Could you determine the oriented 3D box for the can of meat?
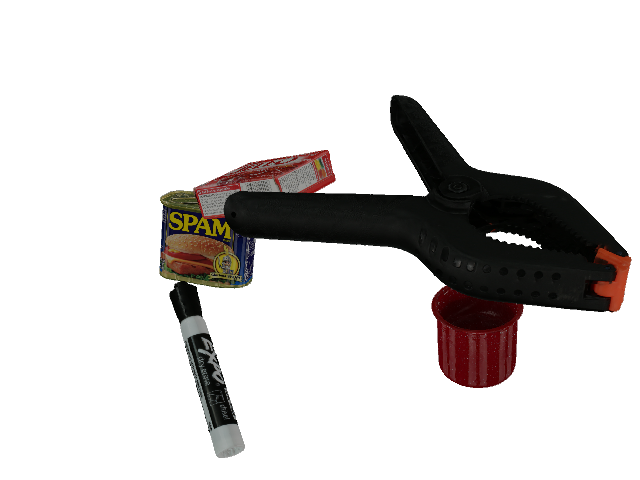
[{"bbox_3d":[-0.117,-0.001,1.107,0.102,0.084,0.057,9,17,13],"label":"can of meat"}]

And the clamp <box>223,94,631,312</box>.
[{"bbox_3d":[0.063,-0.012,0.577,0.164,0.036,0.210,-30,45,-33],"label":"clamp"}]

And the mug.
[{"bbox_3d":[0.169,0.092,1.119,0.093,0.081,0.117,14,38,27],"label":"mug"}]

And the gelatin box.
[{"bbox_3d":[-0.045,-0.045,0.849,0.089,0.030,0.073,-5,16,39],"label":"gelatin box"}]

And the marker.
[{"bbox_3d":[-0.074,0.080,0.684,0.020,0.121,0.020,-16,-26,-9],"label":"marker"}]
